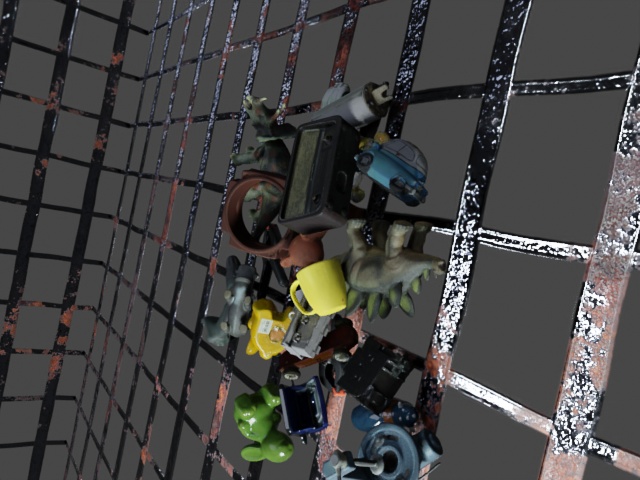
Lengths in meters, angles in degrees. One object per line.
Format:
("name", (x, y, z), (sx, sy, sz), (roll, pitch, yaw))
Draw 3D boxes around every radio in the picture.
("radio", (0.001, -0.131, 1.088), (0.131, 0.073, 0.229), (-7, 67, 42))

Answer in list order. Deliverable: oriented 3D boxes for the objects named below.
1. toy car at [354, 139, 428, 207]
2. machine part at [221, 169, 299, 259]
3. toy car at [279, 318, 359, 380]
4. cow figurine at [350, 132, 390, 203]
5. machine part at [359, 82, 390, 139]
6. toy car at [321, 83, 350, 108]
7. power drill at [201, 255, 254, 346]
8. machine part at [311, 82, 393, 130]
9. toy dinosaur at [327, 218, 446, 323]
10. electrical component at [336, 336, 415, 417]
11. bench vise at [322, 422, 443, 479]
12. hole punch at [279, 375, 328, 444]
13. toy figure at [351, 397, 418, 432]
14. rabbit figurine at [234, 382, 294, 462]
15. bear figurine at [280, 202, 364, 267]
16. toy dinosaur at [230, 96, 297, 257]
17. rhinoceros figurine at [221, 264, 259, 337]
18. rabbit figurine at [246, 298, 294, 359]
("toy car", (0.151, -0.141, 1.034), (0.103, 0.109, 0.162), (-55, 48, 4))
("machine part", (-0.135, -0.065, 1.323), (0.202, 0.087, 0.200), (16, 102, 19))
("toy car", (-0.004, 0.232, 1.125), (0.202, 0.053, 0.089), (-29, 40, 29))
("cow figurine", (0.076, -0.165, 1.145), (0.167, 0.098, 0.068), (-61, 33, 25))
("machine part", (0.111, -0.276, 1.179), (0.084, 0.039, 0.138), (10, 87, 47))
("toy car", (0.028, -0.274, 1.275), (0.074, 0.056, 0.201), (13, 93, 55))
("power drill", (-0.262, 0.188, 1.549), (0.207, 0.086, 0.232), (-49, 47, 25))
("machine part", (0.061, -0.268, 1.147), (0.243, 0.079, 0.079), (-17, 68, 47))
("toy dinosaur", (0.097, 0.055, 1.055), (0.472, 0.105, 0.198), (-176, 92, -65))
("electrical component", (0.095, 0.247, 0.997), (0.115, 0.058, 0.134), (-53, 21, -11))
("bench vise", (0.080, 0.381, 0.890), (0.224, 0.240, 0.129), (-33, 51, 26))
("hole punch", (-0.025, 0.358, 1.158), (0.092, 0.115, 0.142), (-19, 67, 5))
("toy figure", (0.123, 0.319, 0.985), (0.154, 0.064, 0.058), (-25, 25, 44))
("rabbit figurine", (-0.135, 0.454, 1.265), (0.170, 0.121, 0.159), (49, 125, 31))
("bear figurine", (-0.005, -0.006, 1.198), (0.132, 0.120, 0.195), (38, 119, 40))
("toy dinosaur", (-0.127, -0.169, 1.415), (0.192, 0.131, 0.404), (-12, 83, 30))
("rhinoceros figurine", (-0.202, 0.158, 1.398), (0.112, 0.073, 0.190), (47, -130, -78))
("rabbit figurine", (-0.124, 0.212, 1.337), (0.173, 0.122, 0.162), (-134, 52, -65))
